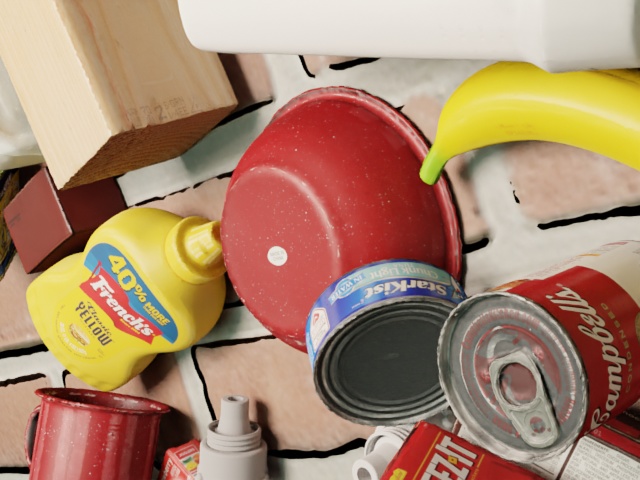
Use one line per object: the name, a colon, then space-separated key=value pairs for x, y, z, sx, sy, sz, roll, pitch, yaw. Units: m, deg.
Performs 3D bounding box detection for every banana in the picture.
banana: x=0.122 y=-0.042 z=0.449 sx=0.198 sy=0.037 sz=0.069 roll=18 pitch=133 yaw=43

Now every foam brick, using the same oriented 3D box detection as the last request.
foam brick: x=-0.178 y=-0.017 z=0.751 sx=0.078 sy=0.051 sz=0.053 roll=-32 pitch=78 yaw=46

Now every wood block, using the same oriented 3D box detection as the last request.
wood block: x=-0.142 y=-0.147 z=0.634 sx=0.091 sy=0.090 sz=0.206 roll=-31 pitch=81 yaw=53

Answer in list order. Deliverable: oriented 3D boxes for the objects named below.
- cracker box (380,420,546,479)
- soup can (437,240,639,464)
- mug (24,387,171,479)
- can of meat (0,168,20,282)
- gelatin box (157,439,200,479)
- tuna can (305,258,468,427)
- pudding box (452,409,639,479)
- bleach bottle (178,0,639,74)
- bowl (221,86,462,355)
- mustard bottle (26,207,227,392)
cracker box: x=0.105 y=0.198 z=0.464 sx=0.214 sy=0.072 sz=0.164 roll=26 pitch=121 yaw=14
soup can: x=0.106 y=0.042 z=0.439 sx=0.069 sy=0.102 sz=0.068 roll=16 pitch=113 yaw=42
mug: x=-0.164 y=0.147 z=0.736 sx=0.117 sy=0.093 sz=0.081 roll=6 pitch=86 yaw=35
can of meat: x=-0.258 y=-0.023 z=0.800 sx=0.102 sy=0.057 sz=0.084 roll=-93 pitch=6 yaw=-65
gelatin box: x=-0.085 y=0.194 z=0.734 sx=0.073 sy=0.030 sz=0.089 roll=44 pitch=129 yaw=28
tuna can: x=0.036 y=0.051 z=0.525 sx=0.034 sy=0.086 sz=0.086 roll=-104 pitch=29 yaw=-51
pudding box: x=0.100 y=0.117 z=0.498 sx=0.090 sy=0.039 sz=0.114 roll=26 pitch=120 yaw=16
bleach bottle: x=0.058 y=-0.109 z=0.460 sx=0.251 sy=0.102 sz=0.068 roll=13 pitch=120 yaw=36
bowl: x=-0.004 y=0.001 z=0.574 sx=0.162 sy=0.055 sz=0.162 roll=17 pitch=114 yaw=42
mustard bottle: x=-0.115 y=0.031 z=0.692 sx=0.192 sy=0.058 sz=0.096 roll=-31 pitch=96 yaw=45
